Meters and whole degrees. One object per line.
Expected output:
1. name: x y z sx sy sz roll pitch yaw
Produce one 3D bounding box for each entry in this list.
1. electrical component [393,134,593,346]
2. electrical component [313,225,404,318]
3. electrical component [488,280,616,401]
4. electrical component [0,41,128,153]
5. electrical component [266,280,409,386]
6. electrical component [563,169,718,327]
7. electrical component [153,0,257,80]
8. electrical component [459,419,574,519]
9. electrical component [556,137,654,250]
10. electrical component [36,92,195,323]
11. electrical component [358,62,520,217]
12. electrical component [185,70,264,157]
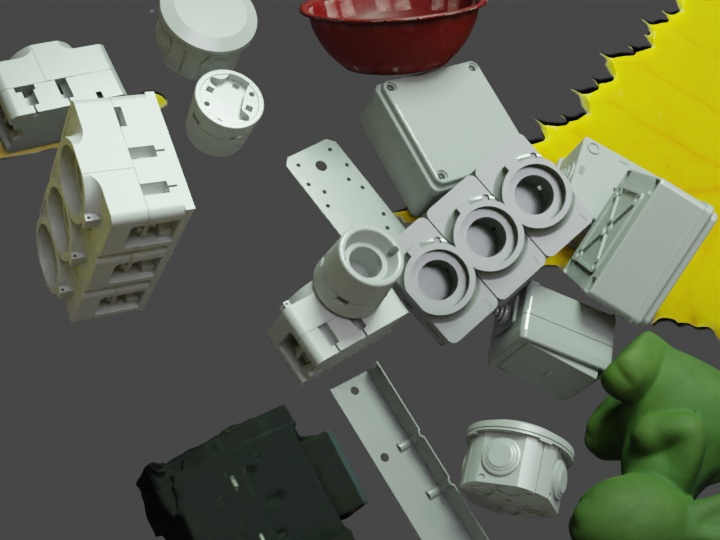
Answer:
1. electrical component: 0.094 -0.023 0.839 0.150 0.061 0.089 -41 89 -8
2. electrical component: 0.000 0.000 0.773 0.055 0.047 0.055 11 58 -18
3. electrical component: 0.147 0.057 0.860 0.096 0.061 0.061 22 57 -11
4. electrical component: -0.230 -0.132 0.806 0.089 0.050 0.055 -19 72 -30
5. electrical component: -0.019 0.036 0.806 0.089 0.050 0.055 -28 77 -33
6. electrical component: 0.223 -0.020 0.870 0.056 0.108 0.108 31 98 -5
7. electrical component: -0.129 -0.200 0.886 0.080 0.051 0.080 10 60 -18
8. electrical component: 0.114 0.145 0.788 0.080 0.080 0.051 23 62 -11
9. electrical component: 0.217 -0.060 0.963 0.100 0.048 0.099 28 56 -7
10. electrical component: -0.171 -0.037 0.719 0.062 0.150 0.089 -11 68 -30
11. electrical component: 0.072 -0.114 0.924 0.109 0.056 0.108 -19 72 -30
12. electrical component: -0.110 -0.123 0.855 0.055 0.047 0.055 10 60 -18
